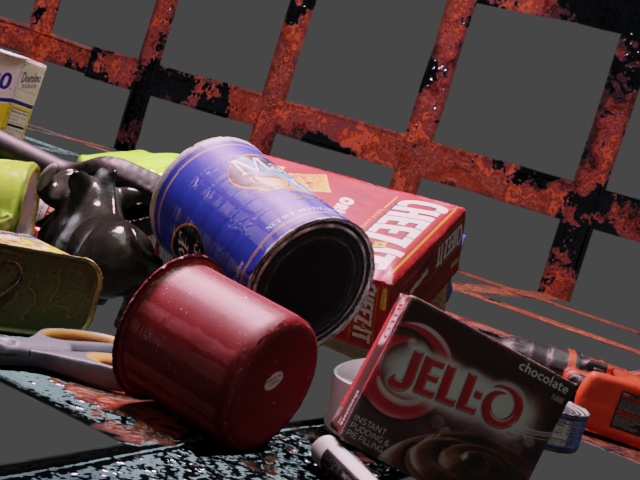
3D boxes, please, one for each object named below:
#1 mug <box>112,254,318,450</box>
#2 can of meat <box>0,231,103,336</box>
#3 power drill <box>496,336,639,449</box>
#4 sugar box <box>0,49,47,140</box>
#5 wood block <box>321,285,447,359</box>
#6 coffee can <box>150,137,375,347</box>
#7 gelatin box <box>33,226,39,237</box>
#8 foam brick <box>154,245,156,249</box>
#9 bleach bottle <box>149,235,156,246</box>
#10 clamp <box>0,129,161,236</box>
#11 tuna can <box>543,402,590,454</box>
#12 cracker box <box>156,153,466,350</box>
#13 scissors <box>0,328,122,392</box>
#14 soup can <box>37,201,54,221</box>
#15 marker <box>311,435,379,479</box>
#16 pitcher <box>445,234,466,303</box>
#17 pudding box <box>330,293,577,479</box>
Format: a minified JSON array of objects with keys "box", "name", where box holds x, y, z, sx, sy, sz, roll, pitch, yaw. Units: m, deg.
[{"box":[-0.053,0.073,0.612,0.082,0.093,0.117,25,-27,32],"name":"mug"},{"box":[-0.213,0.025,0.718,0.101,0.057,0.084,13,4,-43],"name":"can of meat"},{"box":[0.266,0.145,1.042,0.184,0.057,0.187,17,4,0],"name":"power drill"},{"box":[-0.332,-0.098,1.011,0.093,0.176,0.048,19,5,17],"name":"sugar box"},{"box":[0.012,0.039,1.023,0.206,0.091,0.090,20,30,37],"name":"wood block"},{"box":[-0.043,0.001,0.747,0.102,0.103,0.140,13,18,-42],"name":"coffee can"},{"box":[-0.221,0.018,0.948,0.073,0.030,0.089,18,3,-23],"name":"gelatin box"},{"box":[-0.128,0.026,1.060,0.053,0.051,0.078,18,5,18],"name":"foam brick"},{"box":[-0.149,0.007,1.179,0.103,0.068,0.250,19,7,13],"name":"bleach bottle"},{"box":[-0.214,-0.047,0.950,0.210,0.036,0.164,2,-38,22],"name":"clamp"},{"box":[0.172,0.143,0.866,0.086,0.034,0.086,17,4,-1],"name":"tuna can"},{"box":[-0.006,0.001,0.901,0.214,0.072,0.164,16,30,23],"name":"cracker box"},{"box":[-0.162,0.070,0.608,0.096,0.016,0.201,19,5,23],"name":"scissors"},{"box":[-0.277,-0.029,1.083,0.102,0.068,0.068,19,5,22],"name":"soup can"},{"box":[0.025,0.130,0.548,0.020,0.020,0.121,15,5,-23],"name":"marker"},{"box":[0.031,0.010,1.161,0.243,0.149,0.145,22,18,7],"name":"pitcher"},{"box":[0.075,0.095,0.610,0.113,0.090,0.039,28,-2,-10],"name":"pudding box"}]
